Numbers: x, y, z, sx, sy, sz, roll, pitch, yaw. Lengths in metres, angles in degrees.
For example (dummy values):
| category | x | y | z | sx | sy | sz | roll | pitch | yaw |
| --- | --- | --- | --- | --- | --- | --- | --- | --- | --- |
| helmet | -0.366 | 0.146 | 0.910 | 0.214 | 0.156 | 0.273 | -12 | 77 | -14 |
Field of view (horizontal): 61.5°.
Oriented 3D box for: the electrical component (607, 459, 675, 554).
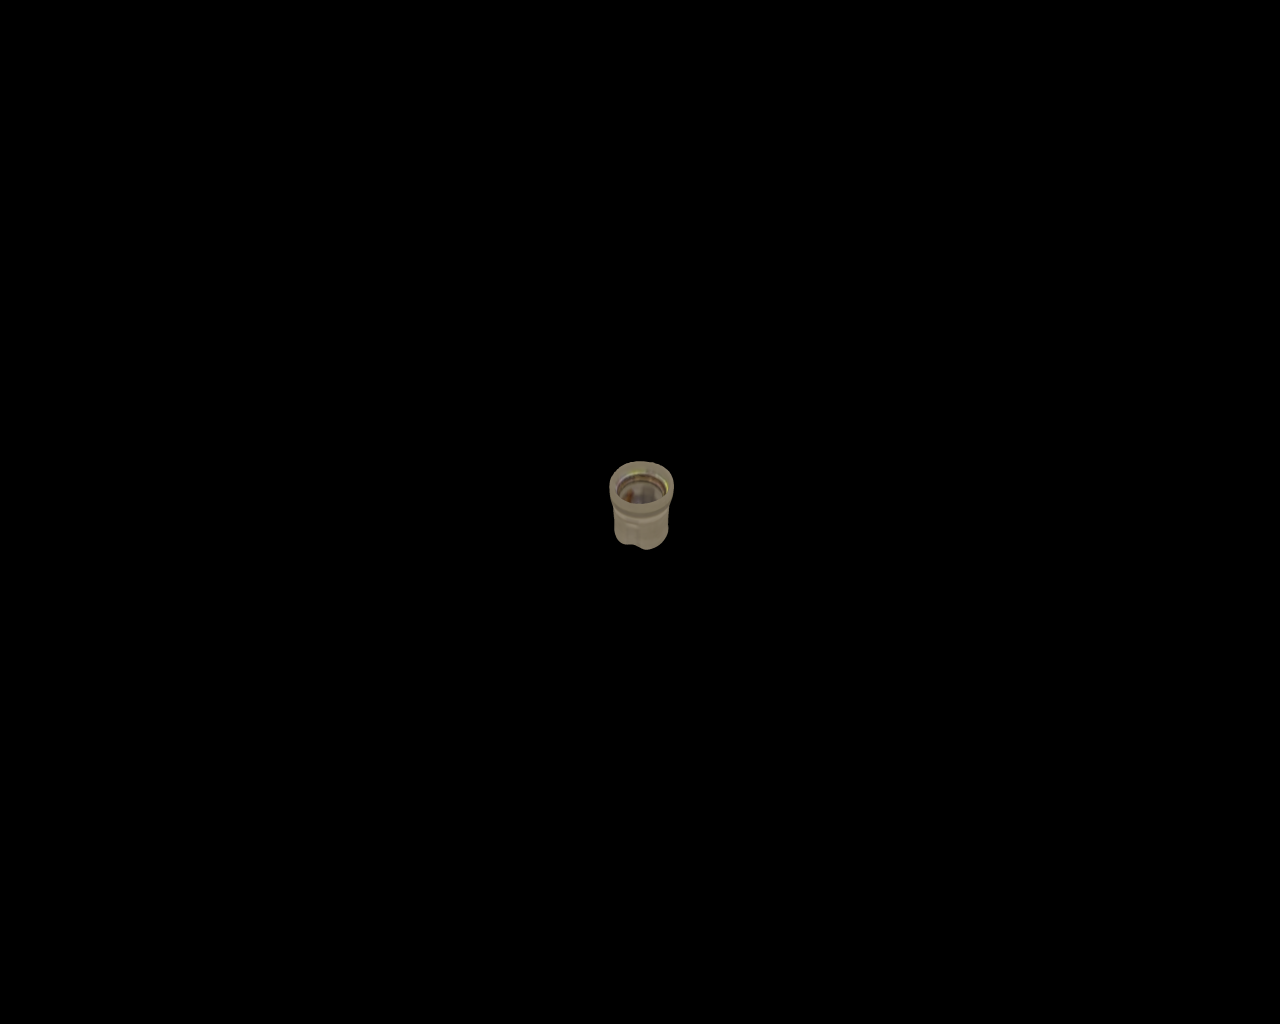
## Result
| category | x | y | z | sx | sy | sz | roll | pitch | yaw |
| --- | --- | --- | --- | --- | --- | --- | --- | --- | --- |
| electrical component | 0.001 | -0.003 | 0.650 | 0.040 | 0.040 | 0.046 | 0 | -44 | 0 |
